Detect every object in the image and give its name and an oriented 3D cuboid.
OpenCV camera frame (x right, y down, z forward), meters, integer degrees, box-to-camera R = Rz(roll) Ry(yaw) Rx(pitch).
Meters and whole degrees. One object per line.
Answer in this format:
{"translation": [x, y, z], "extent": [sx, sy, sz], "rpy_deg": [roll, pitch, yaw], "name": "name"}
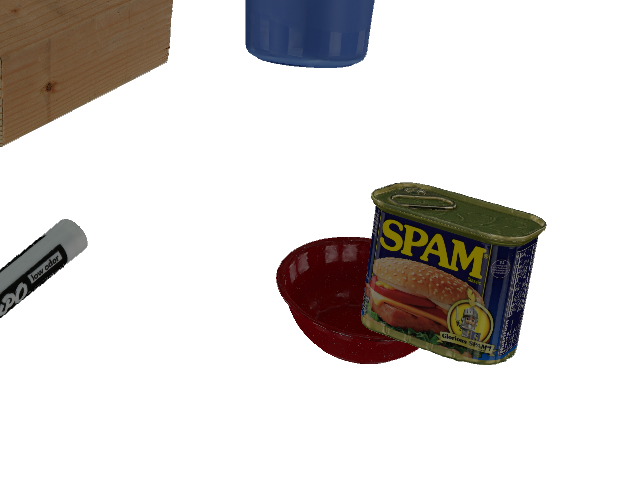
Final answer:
{"translation": [0.039, 0.061, 0.947], "extent": [0.162, 0.055, 0.162], "rpy_deg": [6, 30, -3], "name": "bowl"}
{"translation": [-0.156, 0.030, 0.500], "extent": [0.020, 0.020, 0.121], "rpy_deg": [0, 33, 39], "name": "marker"}
{"translation": [0.076, 0.020, 0.641], "extent": [0.102, 0.084, 0.057], "rpy_deg": [18, 22, 30], "name": "can of meat"}
{"translation": [0.002, -0.271, 0.896], "extent": [0.145, 0.243, 0.149], "rpy_deg": [7, 18, 8], "name": "pitcher"}
{"translation": [-0.230, -0.175, 0.932], "extent": [0.090, 0.091, 0.205], "rpy_deg": [30, 42, 21], "name": "wood block"}
